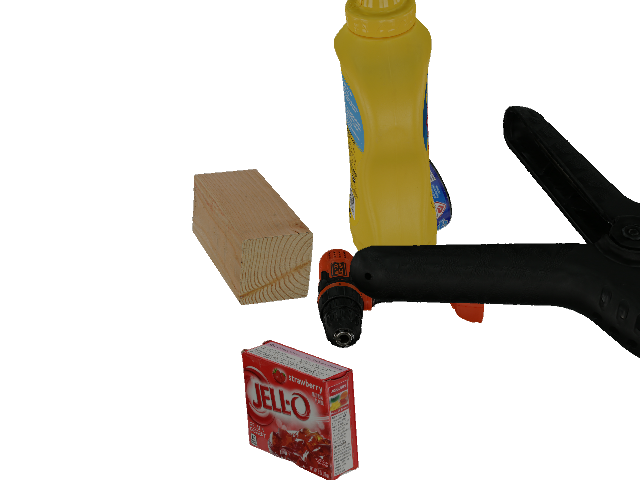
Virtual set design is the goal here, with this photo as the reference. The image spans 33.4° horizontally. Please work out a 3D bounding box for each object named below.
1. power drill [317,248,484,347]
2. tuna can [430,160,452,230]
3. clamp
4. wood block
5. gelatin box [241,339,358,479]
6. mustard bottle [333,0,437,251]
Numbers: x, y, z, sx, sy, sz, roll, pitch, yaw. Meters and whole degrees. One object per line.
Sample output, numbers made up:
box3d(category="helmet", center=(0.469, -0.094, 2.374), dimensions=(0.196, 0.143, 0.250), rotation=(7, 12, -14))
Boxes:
box3d(category="power drill", center=(0.089, 0.062, 1.224), dimensions=(0.187, 0.057, 0.184), rotation=(-1, 28, -1))
box3d(category="tuna can", center=(0.077, -0.043, 0.921), dimensions=(0.033, 0.086, 0.086), rotation=(-29, 7, -14))
box3d(category="clamp", center=(0.129, 0.013, 0.485), dimensions=(0.210, 0.036, 0.164), rotation=(30, 49, 30))
box3d(category="wood block", center=(-0.090, -0.009, 1.353), dimensions=(0.090, 0.090, 0.206), rotation=(-6, 28, -22))
box3d(category="gelatin box", center=(-0.016, 0.115, 0.732), dimensions=(0.030, 0.073, 0.089), rotation=(-18, 21, -40))
box3d(category="mustard bottle", center=(0.041, -0.079, 0.663), dimensions=(0.058, 0.191, 0.096), rotation=(-6, 39, 1))
